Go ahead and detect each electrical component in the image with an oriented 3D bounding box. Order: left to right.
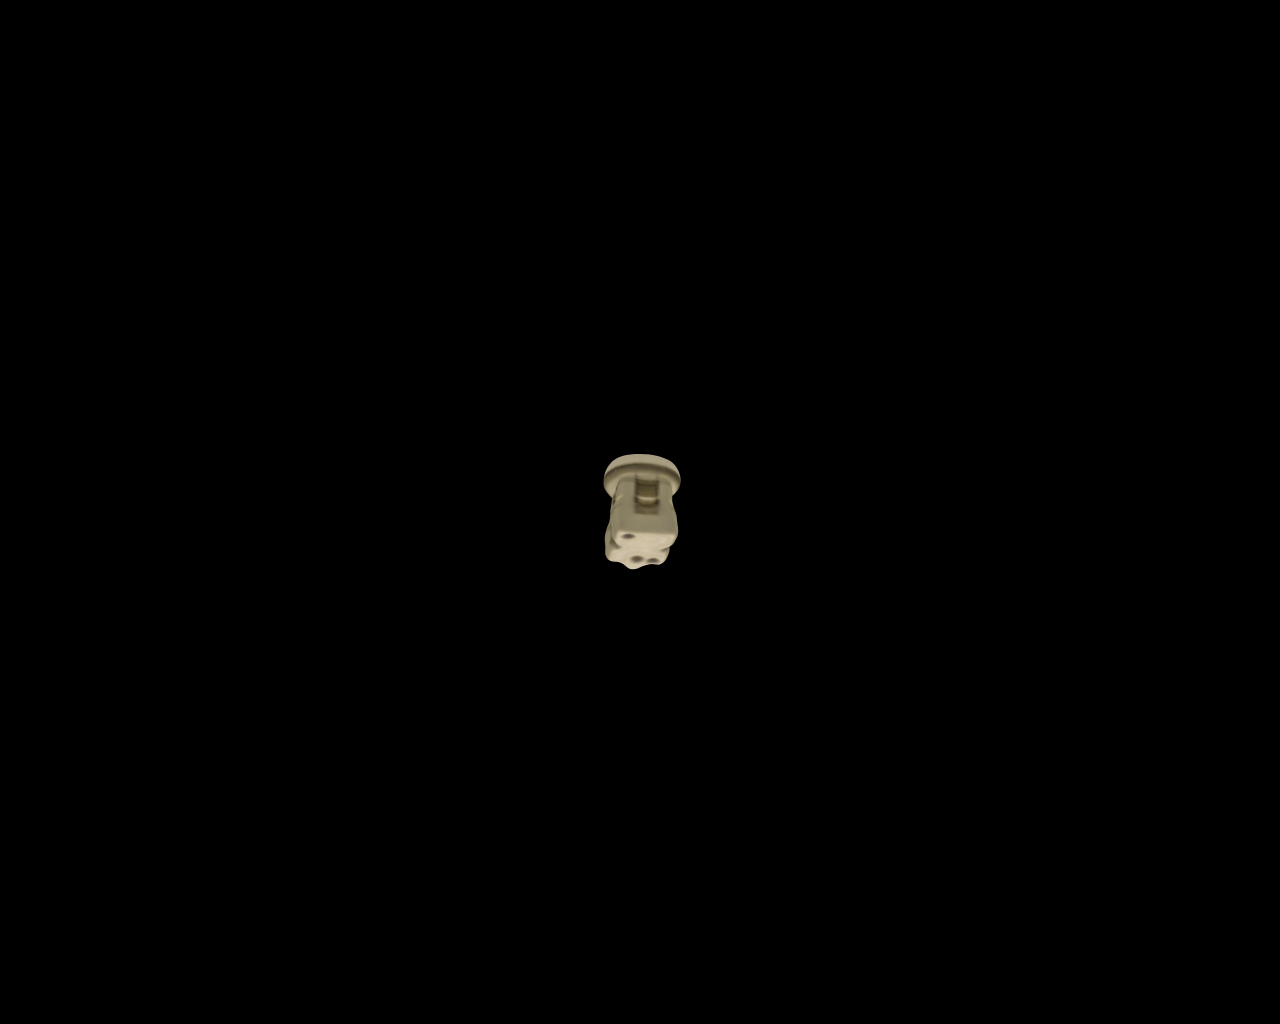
[{"bbox_3d":[0.001,-0.003,0.650,0.048,0.055,0.066,5,-28,-10],"label":"electrical component"}]
